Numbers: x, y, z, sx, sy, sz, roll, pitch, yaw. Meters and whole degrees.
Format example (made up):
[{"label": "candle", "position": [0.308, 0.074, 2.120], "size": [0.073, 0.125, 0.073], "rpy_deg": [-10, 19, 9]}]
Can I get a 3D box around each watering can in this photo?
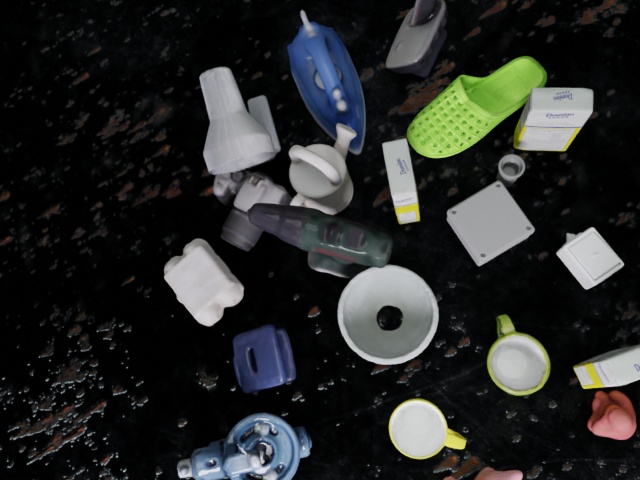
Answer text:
[{"label": "watering can", "position": [0.000, -0.122, 0.995], "size": [0.100, 0.194, 0.173], "rpy_deg": [11, 79, 12]}]

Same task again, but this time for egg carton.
[{"label": "egg carton", "position": [-0.214, 0.077, 1.047], "size": [0.107, 0.069, 0.150], "rpy_deg": [-42, 74, -2]}]

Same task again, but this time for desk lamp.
[{"label": "desk lamp", "position": [-0.147, -0.199, 1.026], "size": [0.118, 0.214, 0.203], "rpy_deg": [-18, 75, 5]}]

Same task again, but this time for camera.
[{"label": "camera", "position": [-0.142, -0.060, 1.051], "size": [0.143, 0.101, 0.137], "rpy_deg": [26, 82, 14]}]

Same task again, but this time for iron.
[{"label": "iron", "position": [0.019, -0.294, 1.059], "size": [0.118, 0.141, 0.258], "rpy_deg": [-24, 74, 3]}]

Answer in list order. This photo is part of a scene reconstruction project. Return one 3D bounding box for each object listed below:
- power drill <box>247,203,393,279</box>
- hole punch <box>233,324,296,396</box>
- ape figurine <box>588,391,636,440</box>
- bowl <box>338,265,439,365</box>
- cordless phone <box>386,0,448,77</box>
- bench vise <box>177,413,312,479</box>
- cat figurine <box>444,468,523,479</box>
[{"label": "power drill", "position": [0.009, 0.003, 0.957], "size": [0.229, 0.208, 0.076], "rpy_deg": [13, 79, 12]}, {"label": "hole punch", "position": [-0.102, 0.208, 0.988], "size": [0.101, 0.091, 0.108], "rpy_deg": [-16, 75, 5]}, {"label": "ape figurine", "position": [0.455, 0.275, 0.883], "size": [0.078, 0.092, 0.076], "rpy_deg": [-34, 74, 0]}, {"label": "bowl", "position": [0.116, 0.129, 0.980], "size": [0.167, 0.075, 0.167], "rpy_deg": [-2, 77, 9]}, {"label": "cordless phone", "position": [0.176, -0.395, 1.035], "size": [0.094, 0.185, 0.148], "rpy_deg": [19, 81, 13]}, {"label": "bench vise", "position": [-0.126, 0.353, 0.891], "size": [0.207, 0.220, 0.121], "rpy_deg": [-31, 74, 1]}, {"label": "cat figurine", "position": [0.251, 0.392, 0.875], "size": [0.127, 0.118, 0.067], "rpy_deg": [-20, 75, 4]}]
